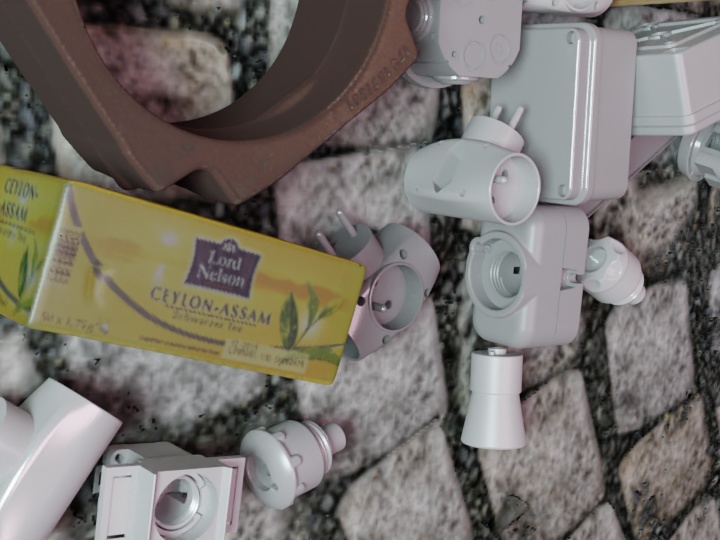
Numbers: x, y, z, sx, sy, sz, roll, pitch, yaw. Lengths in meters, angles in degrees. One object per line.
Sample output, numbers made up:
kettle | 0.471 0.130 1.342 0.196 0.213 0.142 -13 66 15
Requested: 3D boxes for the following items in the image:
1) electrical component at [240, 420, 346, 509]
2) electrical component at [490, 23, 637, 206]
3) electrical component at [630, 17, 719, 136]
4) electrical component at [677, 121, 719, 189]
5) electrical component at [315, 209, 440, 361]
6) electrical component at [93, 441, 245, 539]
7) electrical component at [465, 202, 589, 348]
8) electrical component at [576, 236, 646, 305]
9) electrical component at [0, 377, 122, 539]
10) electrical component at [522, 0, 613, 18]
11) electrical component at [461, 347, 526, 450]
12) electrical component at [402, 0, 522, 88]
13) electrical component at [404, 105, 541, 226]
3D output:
electrical component | -0.036 0.108 0.631 0.062 0.048 0.048 -19 110 -42
electrical component | 0.129 -0.102 0.701 0.057 0.078 0.113 -7 102 -41
electrical component | 0.210 -0.135 0.740 0.109 0.109 0.056 -27 111 -32
electrical component | 0.285 -0.090 0.833 0.078 0.057 0.058 32 86 -52
electrical component | 0.000 0.000 0.638 0.077 0.044 0.079 -47 124 -22
electrical component | -0.105 0.117 0.564 0.081 0.064 0.042 4 94 -39
electrical component | 0.111 0.003 0.720 0.059 0.054 0.095 -1 99 -38
electrical component | 0.187 0.005 0.789 0.062 0.043 0.043 33 77 -39
electrical component | -0.168 0.087 0.521 0.079 0.043 0.077 42 73 -35
electrical component | 0.128 -0.207 0.701 0.077 0.044 0.079 -6 102 -38
electrical component | 0.092 0.085 0.730 0.044 0.044 0.065 0 94 -39
electrical component | 0.056 -0.150 0.651 0.080 0.051 0.080 -8 103 -37
electrical component | 0.076 -0.068 0.665 0.043 0.077 0.079 37 75 -37
